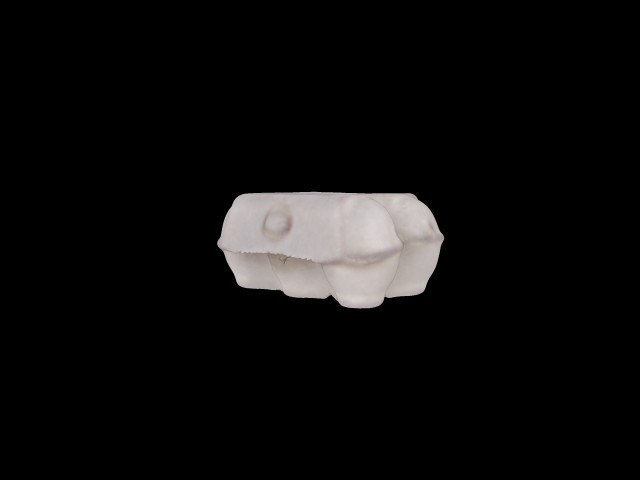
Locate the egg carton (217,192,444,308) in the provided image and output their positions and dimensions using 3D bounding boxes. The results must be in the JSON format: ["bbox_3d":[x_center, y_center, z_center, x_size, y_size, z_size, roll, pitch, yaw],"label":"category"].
[{"bbox_3d":[0.004,0.001,0.400,0.149,0.069,0.107,5,8,40],"label":"egg carton"}]
